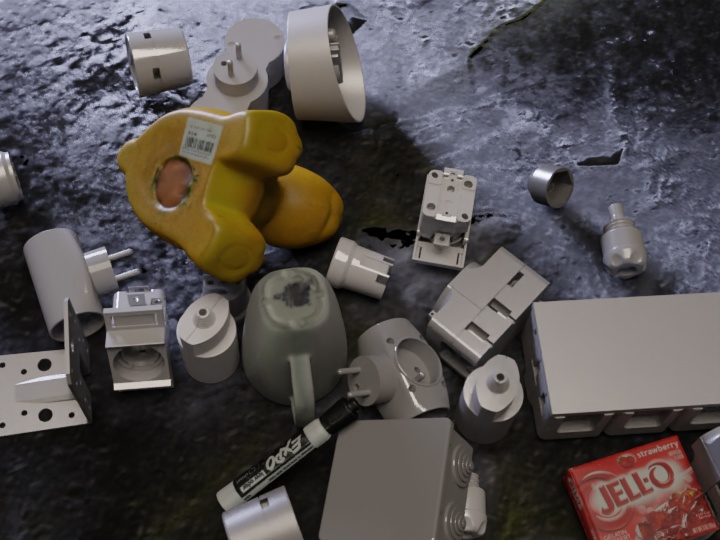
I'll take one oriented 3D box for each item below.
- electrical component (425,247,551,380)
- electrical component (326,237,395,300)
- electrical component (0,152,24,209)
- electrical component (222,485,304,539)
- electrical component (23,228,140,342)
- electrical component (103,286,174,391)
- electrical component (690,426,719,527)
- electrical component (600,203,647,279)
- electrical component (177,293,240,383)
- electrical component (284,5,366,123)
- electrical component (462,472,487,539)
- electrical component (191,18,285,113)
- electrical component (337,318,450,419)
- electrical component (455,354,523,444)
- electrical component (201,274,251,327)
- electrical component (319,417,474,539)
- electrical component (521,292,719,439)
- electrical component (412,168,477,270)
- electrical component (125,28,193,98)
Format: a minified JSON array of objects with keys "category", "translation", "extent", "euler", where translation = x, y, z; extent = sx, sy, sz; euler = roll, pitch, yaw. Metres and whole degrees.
[{"category":"electrical component","translation":[0.094,0.032,0.826],"extent":[0.056,0.050,0.089],"euler":[39,69,18]},{"category":"electrical component","translation":[0.000,0.000,0.847],"extent":[0.046,0.040,0.040],"euler":[20,63,0]},{"category":"electrical component","translation":[-0.304,-0.068,0.863],"extent":[0.055,0.045,0.045],"euler":[-18,65,-12]},{"category":"electrical component","translation":[-0.065,0.182,0.739],"extent":[0.047,0.055,0.055],"euler":[-19,65,-8]},{"category":"electrical component","translation":[-0.211,0.005,0.830],"extent":[0.079,0.043,0.077],"euler":[-19,65,-13]},{"category":"electrical component","translation":[-0.162,0.050,0.796],"extent":[0.042,0.081,0.063],"euler":[-3,40,-5]},{"category":"electrical component","translation":[0.271,0.139,0.758],"extent":[0.050,0.089,0.055],"euler":[-15,64,-11]},{"category":"electrical component","translation":[0.212,-0.026,0.873],"extent":[0.035,0.035,0.061],"euler":[-1,60,-3]},{"category":"electrical component","translation":[-0.112,0.048,0.791],"extent":[0.043,0.081,0.043],"euler":[1,62,-2]},{"category":"electrical component","translation":[-0.030,-0.172,0.905],"extent":[0.064,0.099,0.099],"euler":[-3,62,2]},{"category":"electrical component","translation":[0.073,0.159,0.769],"extent":[0.035,0.035,0.061],"euler":[3,60,-2]},{"category":"electrical component","translation":[-0.104,-0.159,0.904],"extent":[0.052,0.073,0.138],"euler":[17,63,6]},{"category":"electrical component","translation":[0.018,0.079,0.792],"extent":[0.079,0.044,0.077],"euler":[-2,57,-40]},{"category":"electrical component","translation":[0.095,0.093,0.778],"extent":[0.043,0.081,0.043],"euler":[1,62,-2]},{"category":"electrical component","translation":[-0.103,0.018,0.826],"extent":[0.040,0.046,0.040],"euler":[2,63,-3]},{"category":"electrical component","translation":[0.027,0.153,0.743],"extent":[0.100,0.048,0.099],"euler":[-6,57,29]},{"category":"electrical component","translation":[0.204,0.073,0.805],"extent":[0.150,0.061,0.089],"euler":[-3,63,-4]},{"category":"electrical component","translation":[0.069,-0.045,0.859],"extent":[0.042,0.063,0.081],"euler":[9,64,4]},{"category":"electrical component","translation":[-0.172,-0.179,0.923],"extent":[0.047,0.055,0.055],"euler":[-14,64,-14]}]
